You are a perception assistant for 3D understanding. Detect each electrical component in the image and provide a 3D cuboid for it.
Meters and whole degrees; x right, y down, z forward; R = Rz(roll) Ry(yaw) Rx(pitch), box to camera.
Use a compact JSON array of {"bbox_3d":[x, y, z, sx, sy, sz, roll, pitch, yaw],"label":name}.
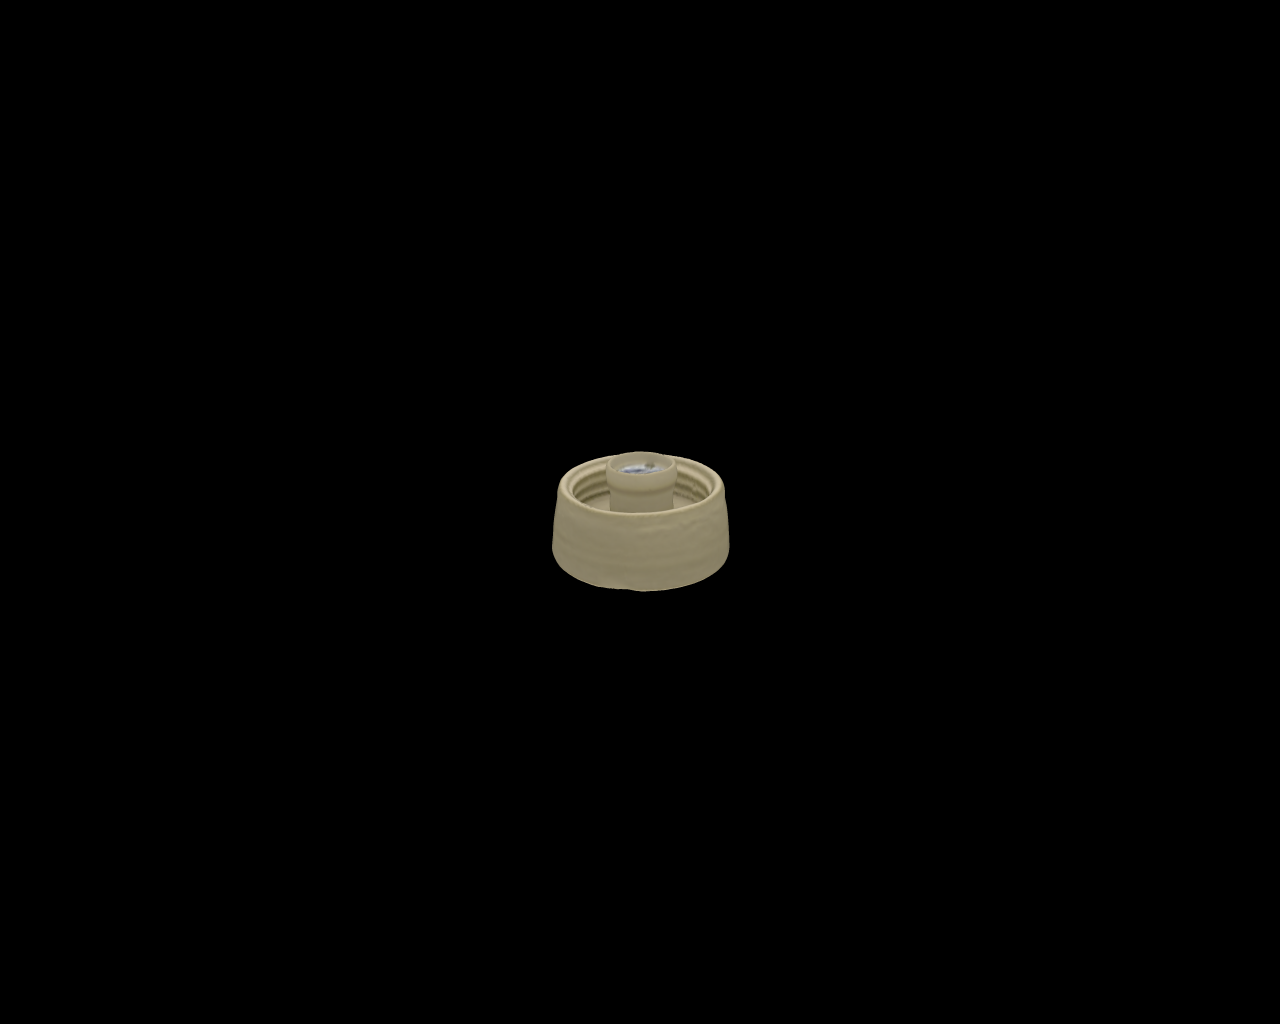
[{"bbox_3d":[0.001,-0.003,0.650,0.108,0.060,0.108,0,24,0],"label":"electrical component"}]
